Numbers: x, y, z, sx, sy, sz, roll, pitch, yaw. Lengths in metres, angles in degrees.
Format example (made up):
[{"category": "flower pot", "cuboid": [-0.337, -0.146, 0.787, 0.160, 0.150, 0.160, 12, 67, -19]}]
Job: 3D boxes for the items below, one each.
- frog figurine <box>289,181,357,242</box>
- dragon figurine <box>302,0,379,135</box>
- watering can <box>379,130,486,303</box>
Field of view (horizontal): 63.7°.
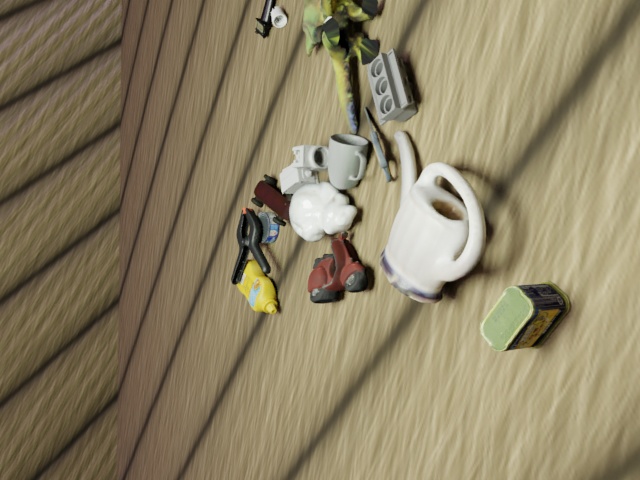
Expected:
[{"category": "frog figurine", "cuboid": [0.003, -0.057, 1.124, 0.137, 0.122, 0.161, -61, 27, 5]}, {"category": "dragon figurine", "cuboid": [0.024, -0.455, 1.151, 0.246, 0.122, 0.404, -137, 44, -62]}, {"category": "watering can", "cuboid": [0.174, -0.040, 0.896, 0.355, 0.104, 0.220, -113, 38, -54]}]
